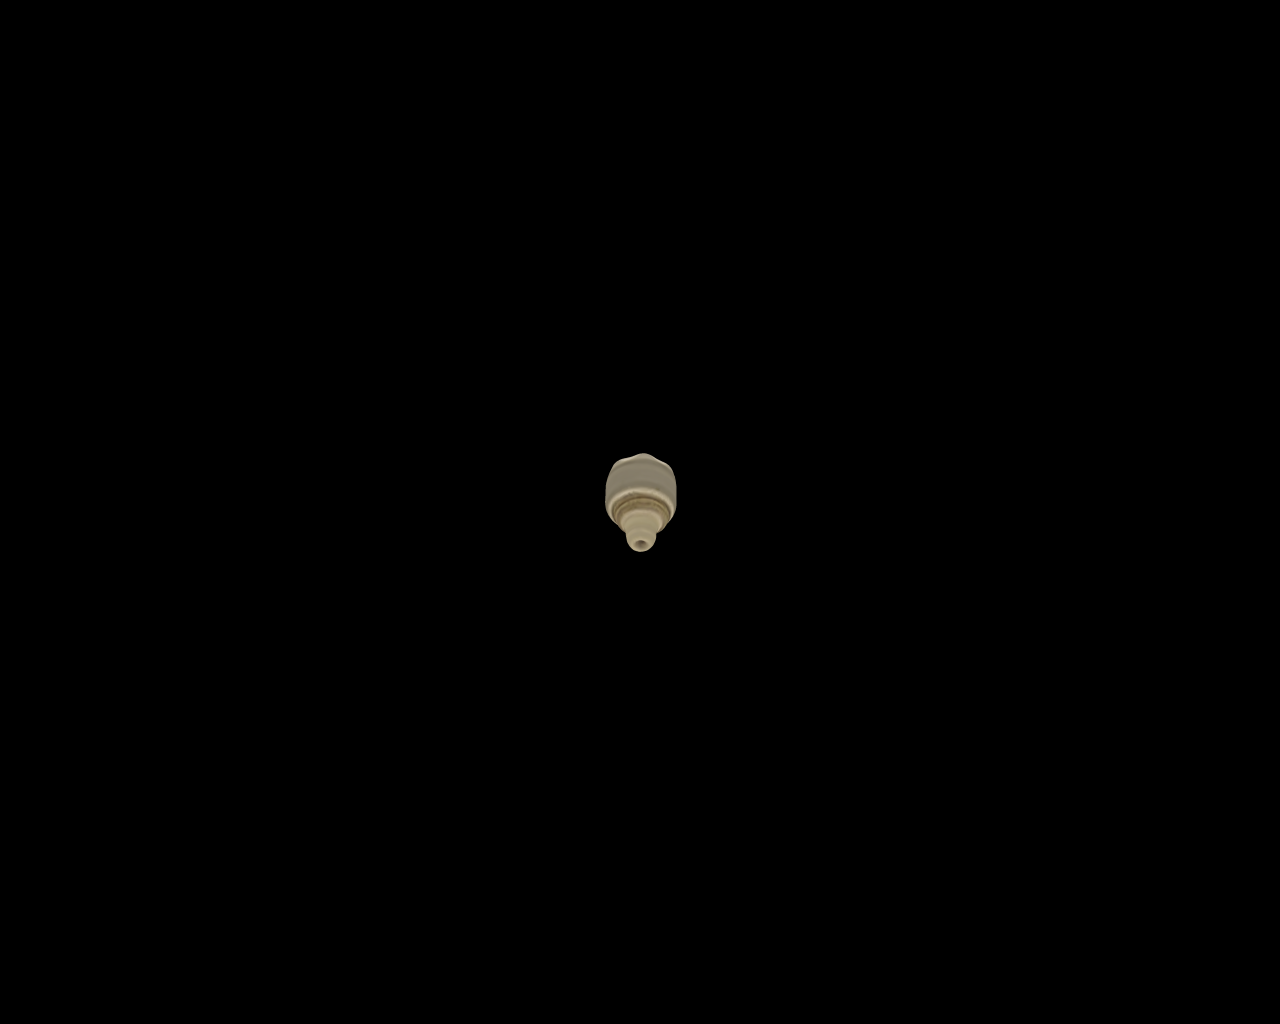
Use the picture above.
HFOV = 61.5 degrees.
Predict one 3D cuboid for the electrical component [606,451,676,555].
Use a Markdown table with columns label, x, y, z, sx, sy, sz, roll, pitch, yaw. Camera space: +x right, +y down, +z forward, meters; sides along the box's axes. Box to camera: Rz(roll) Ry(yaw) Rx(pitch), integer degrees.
| label | x | y | z | sx | sy | sz | roll | pitch | yaw |
| --- | --- | --- | --- | --- | --- | --- | --- | --- | --- |
| electrical component | 0.001 | -0.003 | 0.650 | 0.043 | 0.062 | 0.043 | 0 | -43 | 0 |
